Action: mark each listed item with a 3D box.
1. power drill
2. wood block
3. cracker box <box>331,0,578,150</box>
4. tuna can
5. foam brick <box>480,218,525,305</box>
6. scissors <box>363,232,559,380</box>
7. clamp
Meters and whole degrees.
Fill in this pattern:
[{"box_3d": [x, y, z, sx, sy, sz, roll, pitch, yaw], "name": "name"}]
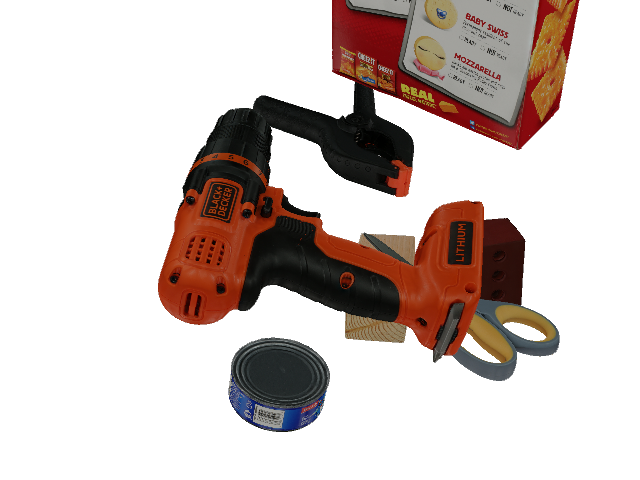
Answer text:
[{"box_3d": [0.005, -0.007, 0.662, 0.187, 0.057, 0.184, 12, 43, -1], "name": "power drill"}, {"box_3d": [0.095, 0.069, 1.643, 0.091, 0.090, 0.206, 3, 23, 7], "name": "wood block"}, {"box_3d": [0.091, -0.187, 0.719, 0.164, 0.214, 0.072, 27, 50, 26], "name": "cracker box"}, {"box_3d": [-0.036, 0.125, 0.924, 0.086, 0.034, 0.086, 7, 35, -5], "name": "tuna can"}, {"box_3d": [0.169, 0.024, 1.063, 0.053, 0.078, 0.051, -8, 28, -8], "name": "foam brick"}, {"box_3d": [0.110, 0.042, 0.825, 0.096, 0.016, 0.202, -4, 31, -18], "name": "scissors"}, {"box_3d": [0.017, -0.092, 0.930, 0.120, 0.039, 0.172, -16, 39, -15], "name": "clamp"}]
